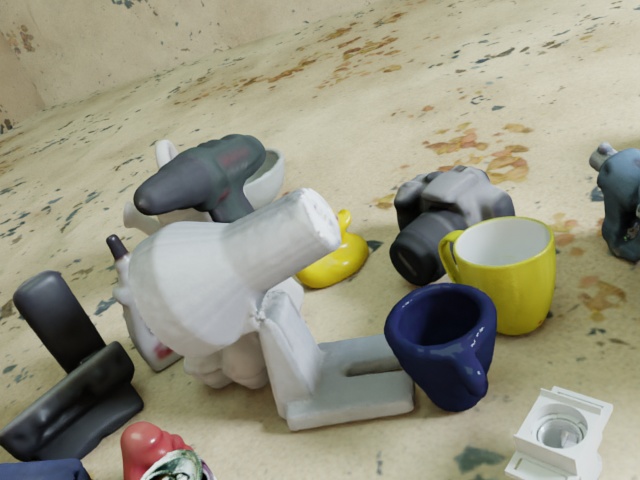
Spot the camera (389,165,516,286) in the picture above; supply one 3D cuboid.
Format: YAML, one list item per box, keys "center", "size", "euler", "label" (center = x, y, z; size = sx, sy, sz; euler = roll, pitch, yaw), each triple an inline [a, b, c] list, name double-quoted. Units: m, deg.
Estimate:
- center: [0.132, -0.020, 0.662]
  size: [0.137, 0.101, 0.142]
  euler: [-37, 32, -26]
  label: "camera"

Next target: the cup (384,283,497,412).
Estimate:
- center: [0.112, 0.103, 0.472]
  size: [0.091, 0.095, 0.117]
  euler: [-22, 29, -2]
  label: "cup"

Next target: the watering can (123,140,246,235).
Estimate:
- center: [-0.199, -0.050, 0.836]
  size: [0.173, 0.194, 0.100]
  euler: [-30, 30, -15]
  label: "watering can"

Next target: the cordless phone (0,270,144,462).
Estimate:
- center: [-0.282, 0.133, 0.590]
  size: [0.093, 0.185, 0.148]
  euler: [8, 41, 42]
  label: "cordless phone"

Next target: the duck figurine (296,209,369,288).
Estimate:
- center: [0.007, 0.003, 0.722]
  size: [0.105, 0.086, 0.077]
  euler: [-35, 32, -23]
  label: "duck figurine"

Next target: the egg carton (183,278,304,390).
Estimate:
- center: [-0.080, 0.097, 0.637]
  size: [0.107, 0.069, 0.150]
  euler: [-7, 32, 24]
  label: "egg carton"

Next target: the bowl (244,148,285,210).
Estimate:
- center: [-0.128, -0.087, 0.975]
  size: [0.167, 0.075, 0.167]
  euler: [-16, 29, 10]
  label: "bowl"

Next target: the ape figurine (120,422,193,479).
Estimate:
- center: [-0.138, 0.194, 0.488]
  size: [0.076, 0.092, 0.078]
  euler: [-12, 30, 17]
  label: "ape figurine"

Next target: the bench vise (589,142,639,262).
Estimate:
- center: [0.303, -0.059, 0.491]
  size: [0.122, 0.220, 0.206]
  euler: [-35, 32, -22]
  label: "bench vise"

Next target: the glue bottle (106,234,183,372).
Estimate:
- center: [-0.201, 0.067, 0.660]
  size: [0.078, 0.173, 0.037]
  euler: [-37, 33, -26]
  label: "glue bottle"

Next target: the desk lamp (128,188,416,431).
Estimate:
- center: [-0.037, 0.062, 0.518]
  size: [0.203, 0.214, 0.118]
  euler: [-13, 30, 14]
  label: "desk lamp"

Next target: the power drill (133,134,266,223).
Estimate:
- center: [-0.122, -0.029, 0.733]
  size: [0.075, 0.209, 0.230]
  euler: [-5, 33, 27]
  label: "power drill"

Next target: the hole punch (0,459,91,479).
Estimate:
- center: [-0.250, 0.238, 0.488]
  size: [0.101, 0.091, 0.108]
  euler: [-23, 29, -3]
  label: "hole punch"
